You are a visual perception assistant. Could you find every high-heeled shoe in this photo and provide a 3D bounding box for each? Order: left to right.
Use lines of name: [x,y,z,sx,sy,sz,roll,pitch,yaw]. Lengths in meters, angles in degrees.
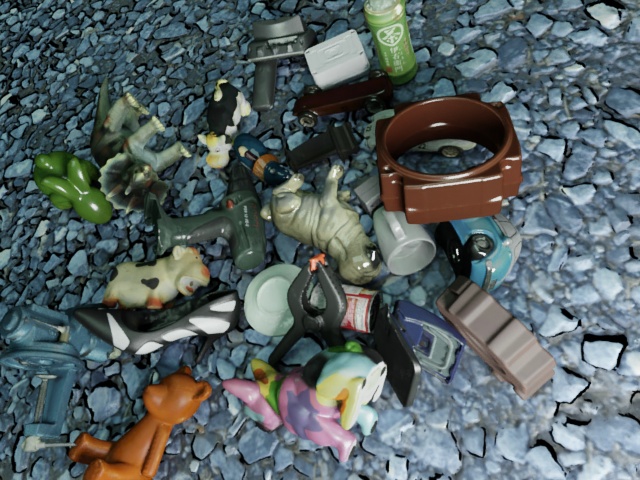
high-heeled shoe: [-0.258,0.112,0.876,0.145,0.248,0.086,-65,19,6]

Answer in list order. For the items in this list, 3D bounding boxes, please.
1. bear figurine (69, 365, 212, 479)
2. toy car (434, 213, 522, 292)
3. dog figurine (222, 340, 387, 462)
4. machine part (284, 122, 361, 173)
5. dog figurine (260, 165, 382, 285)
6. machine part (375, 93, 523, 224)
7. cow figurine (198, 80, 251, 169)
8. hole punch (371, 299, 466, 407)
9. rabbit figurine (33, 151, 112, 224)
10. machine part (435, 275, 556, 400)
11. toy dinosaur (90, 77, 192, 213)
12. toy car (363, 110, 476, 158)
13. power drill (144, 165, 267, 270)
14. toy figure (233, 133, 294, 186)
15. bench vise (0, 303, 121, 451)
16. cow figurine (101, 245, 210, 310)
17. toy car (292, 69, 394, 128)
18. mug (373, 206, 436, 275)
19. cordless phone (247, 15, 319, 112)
bear figurine: [-0.268,0.280,0.827,0.120,0.131,0.196,22,80,50]
toy car: [0.243,0.005,0.805,0.103,0.109,0.162,-9,48,-9]
dog figurine: [-0.029,0.207,0.764,0.219,0.108,0.191,17,115,24]
machine part: [0.002,-0.168,1.003,0.139,0.039,0.084,-20,65,7]
dog figurine: [-0.001,-0.005,0.868,0.172,0.121,0.191,-22,58,14]
machine part: [0.185,-0.127,0.800,0.201,0.087,0.201,-6,50,10]
cow figurine: [-0.195,-0.230,1.068,0.068,0.098,0.167,4,66,14]
hole punch: [0.134,0.150,0.752,0.092,0.142,0.116,-19,49,-16]
rabbit figurine: [-0.492,-0.109,1.097,0.170,0.159,0.121,39,72,15]
machine part: [0.226,0.126,0.705,0.056,0.179,0.179,-42,59,-2]
toy dinosaur: [-0.413,-0.193,1.121,0.192,0.131,0.405,-45,53,-6]
toy car: [0.174,-0.189,0.941,0.202,0.056,0.073,5,67,21]
power drill: [-0.199,-0.045,0.946,0.207,0.086,0.232,0,51,-32]
toy figure: [-0.108,-0.147,1.017,0.064,0.057,0.155,-23,52,-28]
bench vise: [-0.419,0.211,0.861,0.129,0.223,0.240,-6,64,11]
cow figurine: [-0.287,0.068,0.965,0.195,0.085,0.127,-4,70,18]
toy car: [0.043,-0.264,1.023,0.202,0.053,0.089,-8,58,24]
mug: [0.120,-0.013,0.851,0.081,0.109,0.107,-34,46,11]
cordless phone: [-0.082,-0.358,1.114,0.147,0.088,0.184,-2,76,18]
